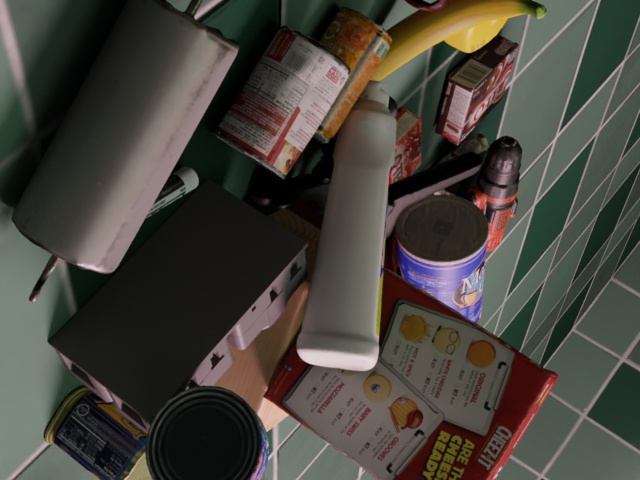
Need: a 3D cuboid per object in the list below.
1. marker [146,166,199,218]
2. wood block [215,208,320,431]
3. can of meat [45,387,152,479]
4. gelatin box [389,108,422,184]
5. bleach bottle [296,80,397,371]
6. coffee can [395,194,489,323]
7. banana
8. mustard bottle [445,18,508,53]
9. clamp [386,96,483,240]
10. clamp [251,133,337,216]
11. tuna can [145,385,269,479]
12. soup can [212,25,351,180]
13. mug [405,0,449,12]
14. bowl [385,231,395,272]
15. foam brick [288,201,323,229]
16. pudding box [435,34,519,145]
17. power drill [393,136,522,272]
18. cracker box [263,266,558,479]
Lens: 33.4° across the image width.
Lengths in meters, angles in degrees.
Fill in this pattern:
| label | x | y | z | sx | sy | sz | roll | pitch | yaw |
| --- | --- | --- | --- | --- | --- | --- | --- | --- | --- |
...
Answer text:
| label | x | y | z | sx | sy | sz | roll | pitch | yaw |
| --- | --- | --- | --- | --- | --- | --- | --- | --- | --- |
| marker | -0.137 | -0.022 | 0.794 | 0.120 | 0.020 | 0.020 | -38 | 152 | -42 |
| wood block | -0.054 | 0.086 | 1.036 | 0.090 | 0.091 | 0.206 | -30 | 146 | -53 |
| can of meat | -0.169 | 0.172 | 0.911 | 0.057 | 0.084 | 0.102 | -58 | 160 | 3 |
| gelatin box | 0.080 | -0.089 | 1.168 | 0.073 | 0.030 | 0.089 | -47 | 156 | -22 |
| bleach bottle | 0.030 | -0.019 | 0.916 | 0.102 | 0.068 | 0.251 | 84 | 14 | -77 |
| coffee can | 0.138 | 0.032 | 1.218 | 0.102 | 0.103 | 0.140 | -45 | 148 | -30 |
| banana | 0.106 | -0.191 | 0.966 | 0.037 | 0.198 | 0.069 | 57 | 27 | -26 |
| mustard bottle | 0.152 | -0.269 | 1.029 | 0.096 | 0.058 | 0.191 | -53 | 159 | -13 |
| clamp | 0.054 | -0.049 | 1.110 | 0.210 | 0.036 | 0.164 | -43 | 135 | 12 |
| clamp | 0.015 | -0.072 | 1.004 | 0.171 | 0.039 | 0.120 | 13 | 113 | -55 |
| tuna can | -0.080 | 0.151 | 0.770 | 0.086 | 0.086 | 0.033 | -53 | 161 | -11 |
| soup can | -0.030 | -0.108 | 0.840 | 0.102 | 0.069 | 0.068 | -58 | 159 | 0 |
| mug | 0.106 | -0.254 | 0.914 | 0.093 | 0.082 | 0.117 | -8 | 128 | -64 |
| bowl | 0.058 | 0.069 | 1.203 | 0.162 | 0.055 | 0.162 | -2 | 89 | -87 |
| foam brick | -0.007 | 0.001 | 1.075 | 0.052 | 0.051 | 0.078 | -36 | 152 | -46 |
| pudding box | 0.186 | -0.179 | 1.264 | 0.113 | 0.039 | 0.090 | -43 | 155 | -34 |
| power drill | 0.159 | -0.033 | 1.301 | 0.187 | 0.057 | 0.184 | -20 | 141 | -20 |
| cracker box | 0.081 | 0.133 | 0.968 | 0.164 | 0.214 | 0.072 | -59 | 160 | 4 |
